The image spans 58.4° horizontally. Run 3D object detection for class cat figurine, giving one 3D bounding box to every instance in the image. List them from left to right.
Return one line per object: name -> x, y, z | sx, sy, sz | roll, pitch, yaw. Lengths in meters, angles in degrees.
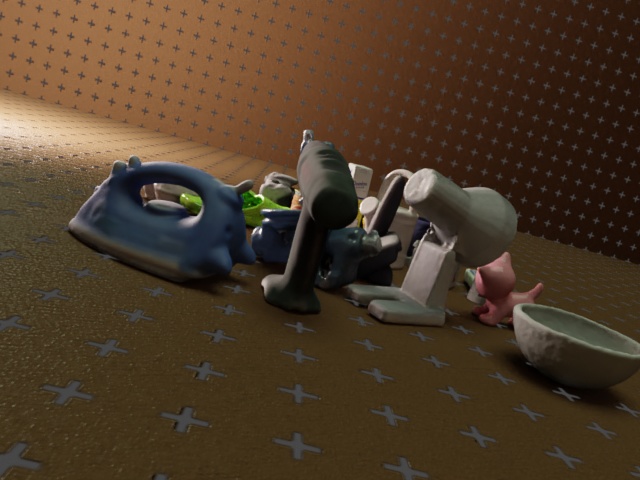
cat figurine -> 0.300, 0.081, 0.926 | 0.128, 0.118, 0.067 | 15, 10, -6

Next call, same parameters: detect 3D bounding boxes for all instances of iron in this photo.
iron -> -0.206, -0.041, 0.744 | 0.258, 0.141, 0.119 | 18, 11, 11

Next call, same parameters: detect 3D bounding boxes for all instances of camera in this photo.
camera -> -0.073, -0.099, 1.359 | 0.137, 0.101, 0.143 | 15, 10, -3

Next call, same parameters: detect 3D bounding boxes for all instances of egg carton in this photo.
egg carton -> -0.279, -0.104, 1.167 | 0.107, 0.069, 0.151 | 24, 13, 38

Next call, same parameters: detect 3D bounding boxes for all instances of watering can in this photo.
watering can -> 0.144, -0.047, 1.152 | 0.100, 0.194, 0.173 | 19, 11, 18

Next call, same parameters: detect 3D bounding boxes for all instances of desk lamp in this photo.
desk lamp -> 0.170, 0.011, 0.833 | 0.204, 0.213, 0.117 | 8, 13, -36

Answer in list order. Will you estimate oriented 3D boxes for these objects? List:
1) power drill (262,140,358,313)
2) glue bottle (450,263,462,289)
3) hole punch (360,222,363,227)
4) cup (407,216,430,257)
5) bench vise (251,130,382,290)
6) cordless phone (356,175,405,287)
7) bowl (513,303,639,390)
power drill -> -0.013, -0.022, 0.746 | 0.076, 0.208, 0.229 | 13, 11, -14
glue bottle -> 0.266, 0.008, 1.106 | 0.037, 0.173, 0.078 | 19, 11, 18
hole punch -> 0.069, -0.056, 1.372 | 0.109, 0.091, 0.100 | 5, 15, -46
cup -> 0.232, -0.004, 1.335 | 0.092, 0.095, 0.117 | 13, 11, -16
bench vise -> 0.008, -0.047, 0.881 | 0.207, 0.220, 0.122 | 18, 11, 10
cordless phone -> 0.106, -0.024, 0.997 | 0.094, 0.185, 0.147 | 16, 10, -1
bowl -> 0.325, 0.146, 0.742 | 0.167, 0.075, 0.167 | 15, 10, -3
